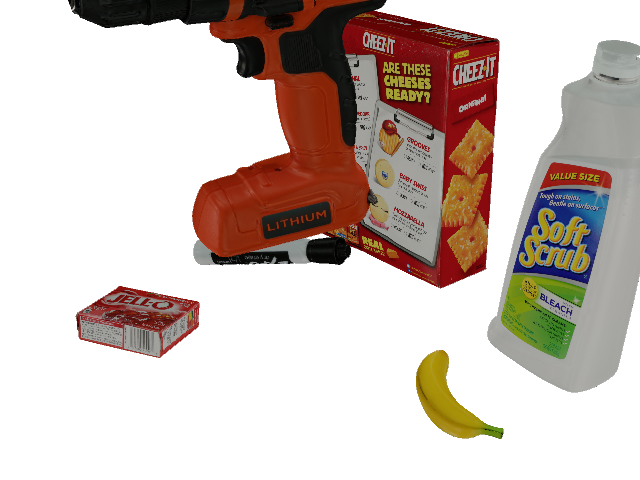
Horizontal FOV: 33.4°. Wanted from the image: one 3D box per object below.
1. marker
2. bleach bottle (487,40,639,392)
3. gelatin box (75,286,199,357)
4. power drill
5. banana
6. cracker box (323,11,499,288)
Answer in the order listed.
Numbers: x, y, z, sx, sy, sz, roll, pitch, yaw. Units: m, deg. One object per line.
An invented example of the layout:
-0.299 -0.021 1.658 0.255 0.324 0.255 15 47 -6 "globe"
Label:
-0.034 0.007 0.739 0.121 0.020 0.020 -1 0 30 "marker"
0.183 -0.020 0.754 0.067 0.251 0.103 -20 37 -33 "bleach bottle"
-0.167 0.073 0.980 0.089 0.030 0.073 10 22 20 "gelatin box"
-0.037 -0.084 0.579 0.184 0.188 0.057 -13 38 -18 "power drill"
0.149 0.185 1.273 0.069 0.037 0.198 10 21 -19 "banana"
0.076 -0.086 0.959 0.071 0.214 0.164 -19 30 -36 "cracker box"
